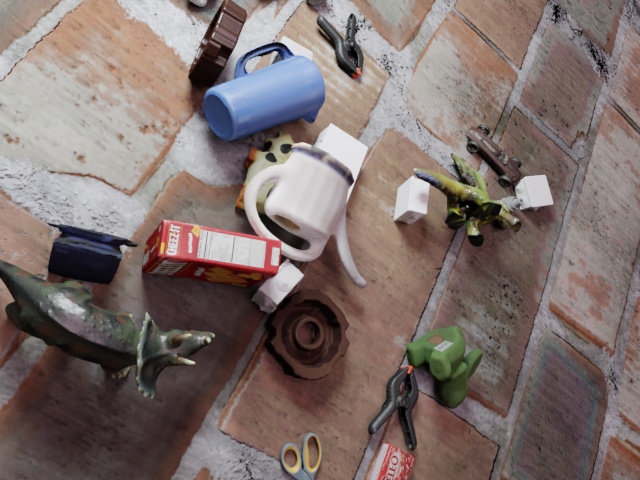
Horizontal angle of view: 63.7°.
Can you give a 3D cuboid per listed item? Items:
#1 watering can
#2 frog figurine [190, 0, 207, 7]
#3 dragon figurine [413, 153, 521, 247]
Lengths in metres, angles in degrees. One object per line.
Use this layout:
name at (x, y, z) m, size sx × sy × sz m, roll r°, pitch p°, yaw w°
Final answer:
watering can at (0.003, -0.053, 1.047) m, size 0.344 × 0.104 × 0.227 m, roll 32°, pitch 74°, yaw -32°
frog figurine at (-0.252, -0.598, 1.132) m, size 0.138 × 0.124 × 0.157 m, roll -9°, pitch 118°, yaw -37°
dragon figurine at (0.365, -0.127, 1.295) m, size 0.406 × 0.120 × 0.249 m, roll 36°, pitch 31°, yaw -25°
